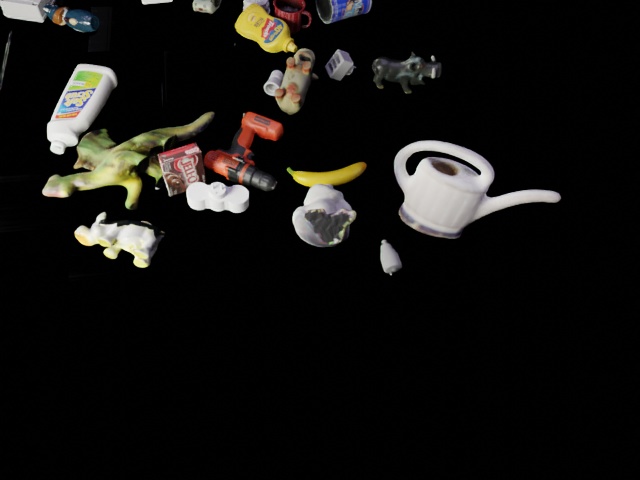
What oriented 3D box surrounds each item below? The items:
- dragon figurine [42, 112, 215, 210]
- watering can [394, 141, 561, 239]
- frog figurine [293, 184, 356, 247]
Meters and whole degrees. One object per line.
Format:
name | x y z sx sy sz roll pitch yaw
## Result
dragon figurine | -0.451 -0.212 1.189 0.244 0.119 0.419 22 50 16
watering can | 0.318 -0.091 1.137 0.348 0.219 0.106 24 41 6
frog figurine | 0.004 -0.058 1.160 0.138 0.120 0.162 -17 26 -7
